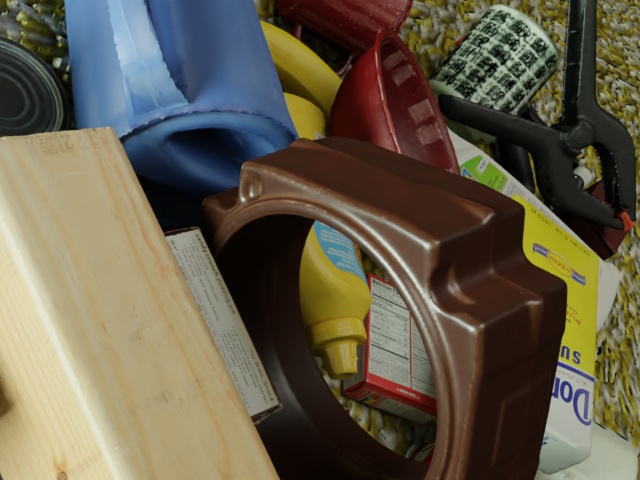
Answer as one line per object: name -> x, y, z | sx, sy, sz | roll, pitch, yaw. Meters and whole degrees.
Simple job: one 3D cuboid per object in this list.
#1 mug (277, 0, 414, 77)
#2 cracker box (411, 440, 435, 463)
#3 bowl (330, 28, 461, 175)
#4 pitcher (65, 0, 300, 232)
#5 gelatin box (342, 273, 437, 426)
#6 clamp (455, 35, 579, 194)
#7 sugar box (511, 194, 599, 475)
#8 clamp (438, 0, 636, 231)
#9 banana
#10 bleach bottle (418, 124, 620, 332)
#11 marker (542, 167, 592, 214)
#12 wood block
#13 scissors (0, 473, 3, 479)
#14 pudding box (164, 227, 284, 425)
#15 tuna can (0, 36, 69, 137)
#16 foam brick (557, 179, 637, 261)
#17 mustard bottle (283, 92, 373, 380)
mug -> 0.014, -0.187, 0.859 | 0.081, 0.093, 0.117 | 26, 84, -24
cracker box -> 0.107, 0.246, 0.657 | 0.214, 0.072, 0.163 | 53, 38, 0
bowl -> 0.051, -0.065, 0.761 | 0.162, 0.055, 0.162 | 52, 27, -41
pitcher -> -0.101, -0.139, 0.667 | 0.144, 0.149, 0.243 | 6, 56, -36
gelatin box -> 0.053, 0.077, 0.751 | 0.073, 0.030, 0.089 | 25, 49, -29
clamp -> 0.185, -0.119, 1.007 | 0.120, 0.039, 0.171 | -12, 79, -55
sugar box -> 0.146, 0.061, 0.735 | 0.093, 0.048, 0.176 | 33, 44, -21
clamp -> 0.198, -0.086, 0.894 | 0.164, 0.036, 0.210 | -33, 110, -11
banana -> -0.014, -0.111, 0.813 | 0.197, 0.037, 0.069 | 36, 63, -19
bleach bottle -> 0.137, -0.024, 0.878 | 0.251, 0.068, 0.102 | 46, 39, -7
marker -> 0.212, -0.033, 0.973 | 0.120, 0.020, 0.020 | -38, 93, -39
wood block -> -0.116, 0.057, 0.529 | 0.090, 0.091, 0.206 | -15, 75, -50
scissors -> -0.161, 0.132, 0.517 | 0.096, 0.016, 0.202 | 12, 56, -39
pudding box -> -0.081, 0.062, 0.586 | 0.039, 0.090, 0.113 | -19, 78, -49
tuna can -> -0.190, -0.077, 0.617 | 0.086, 0.034, 0.086 | 24, 49, -31
foam brick -> 0.247, -0.012, 0.984 | 0.053, 0.051, 0.078 | 52, 40, -2
mustard bottle -> -0.005, 0.001, 0.719 | 0.096, 0.058, 0.191 | 35, 37, -62
